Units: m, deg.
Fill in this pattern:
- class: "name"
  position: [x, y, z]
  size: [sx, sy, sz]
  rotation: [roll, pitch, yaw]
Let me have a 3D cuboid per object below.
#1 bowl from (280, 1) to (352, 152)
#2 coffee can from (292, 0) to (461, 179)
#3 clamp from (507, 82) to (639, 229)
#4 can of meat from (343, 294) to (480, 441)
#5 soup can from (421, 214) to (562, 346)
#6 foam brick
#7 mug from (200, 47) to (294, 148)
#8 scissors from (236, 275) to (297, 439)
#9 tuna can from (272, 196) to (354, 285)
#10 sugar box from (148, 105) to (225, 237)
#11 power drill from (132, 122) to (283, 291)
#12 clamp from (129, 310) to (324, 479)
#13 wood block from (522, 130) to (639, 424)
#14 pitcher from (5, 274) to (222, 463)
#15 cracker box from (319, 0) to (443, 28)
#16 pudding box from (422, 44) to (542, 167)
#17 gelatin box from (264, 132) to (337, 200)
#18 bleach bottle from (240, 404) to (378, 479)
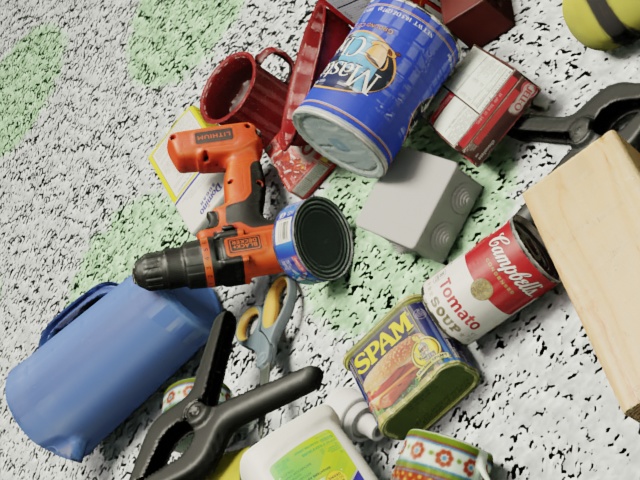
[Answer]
- class: "bowl"
  position: [0.005, -0.164, 1.107]
  size: [0.162, 0.055, 0.162]
  rotation: [-167, 90, -80]
- class: "coffee can"
  position: [0.053, -0.143, 1.005]
  size: [0.103, 0.102, 0.140]
  rotation: [17, 69, 50]
- class: "clamp"
  position: [0.224, -0.090, 0.910]
  size: [0.172, 0.039, 0.120]
  rotation: [-34, 49, 30]
- class: "can of meat"
  position: [0.079, 0.113, 0.929]
  size: [0.102, 0.057, 0.084]
  rotation: [-46, 44, 18]
- class: "soup can"
  position: [0.144, 0.035, 0.895]
  size: [0.102, 0.068, 0.068]
  rotation: [-39, 44, 24]
- class: "foam brick"
  position: [0.154, -0.240, 1.061]
  size: [0.051, 0.052, 0.078]
  rotation: [-27, 50, 34]
- class: "mug"
  position: [-0.072, -0.169, 1.237]
  size: [0.117, 0.081, 0.093]
  rotation: [-56, 39, 6]
- class: "scissors"
  position: [-0.065, 0.123, 1.077]
  size: [0.096, 0.016, 0.201]
  rotation: [-30, 34, 42]
- class: "tuna can"
  position: [-0.007, 0.001, 1.063]
  size: [0.034, 0.086, 0.086]
  rotation: [-16, 57, 42]
- class: "sugar box"
  position: [-0.141, -0.081, 1.289]
  size: [0.093, 0.048, 0.176]
  rotation: [-49, 44, 14]
- class: "power drill"
  position: [-0.116, -0.033, 1.144]
  size: [0.184, 0.057, 0.187]
  rotation: [-8, 58, -8]
- class: "clamp"
  position: [-0.099, 0.169, 1.002]
  size: [0.165, 0.036, 0.210]
  rotation: [16, 63, 47]
- class: "wood block"
  position: [0.238, 0.032, 0.778]
  size: [0.090, 0.090, 0.206]
  rotation: [-38, 44, 24]
- class: "pitcher"
  position: [-0.230, 0.120, 1.201]
  size: [0.243, 0.149, 0.145]
  rotation: [-40, 2, 18]
- class: "cracker box"
  position: [0.057, -0.298, 1.073]
  size: [0.072, 0.213, 0.164]
  rotation: [-13, 59, 41]
- class: "pudding box"
  position: [0.146, -0.127, 0.992]
  size: [0.090, 0.039, 0.113]
  rotation: [-51, 25, 11]
- class: "gelatin box"
  position: [-0.018, -0.098, 1.178]
  size: [0.073, 0.030, 0.089]
  rotation: [-47, 42, 16]
- class: "bleach bottle"
  position: [0.040, 0.253, 0.856]
  size: [0.102, 0.068, 0.251]
  rotation: [-29, 54, -21]
